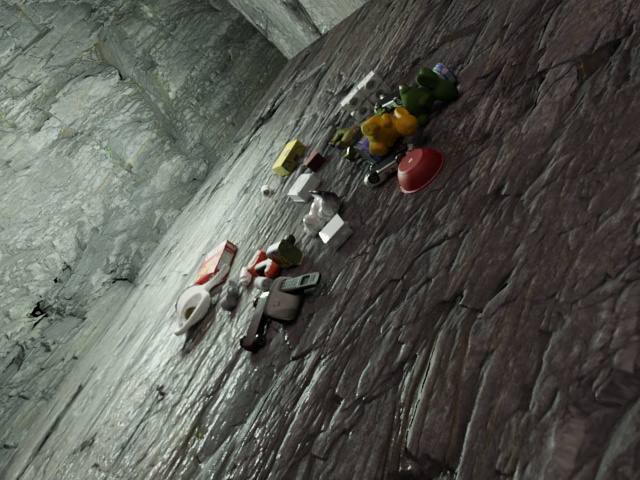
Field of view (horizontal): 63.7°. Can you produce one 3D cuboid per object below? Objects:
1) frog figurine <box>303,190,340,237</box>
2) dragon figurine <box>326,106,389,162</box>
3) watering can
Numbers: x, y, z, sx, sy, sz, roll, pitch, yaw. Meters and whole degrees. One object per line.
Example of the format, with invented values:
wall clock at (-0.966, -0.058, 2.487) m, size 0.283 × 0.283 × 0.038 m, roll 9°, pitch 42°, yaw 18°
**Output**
frog figurine at (0.005, -0.089, 1.776) m, size 0.138 × 0.123 × 0.159 m, roll 13°, pitch 101°, yaw 56°
dragon figurine at (0.147, -0.400, 1.856) m, size 0.242 × 0.122 × 0.412 m, roll -46°, pitch 4°, yaw 6°
watering can at (-0.494, 0.235, 2.122) m, size 0.350 × 0.103 × 0.225 m, roll -55°, pitch 24°, yaw -10°
